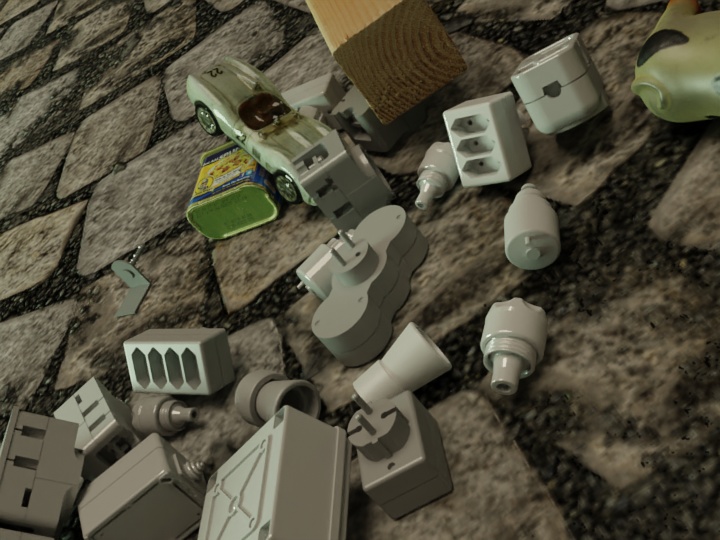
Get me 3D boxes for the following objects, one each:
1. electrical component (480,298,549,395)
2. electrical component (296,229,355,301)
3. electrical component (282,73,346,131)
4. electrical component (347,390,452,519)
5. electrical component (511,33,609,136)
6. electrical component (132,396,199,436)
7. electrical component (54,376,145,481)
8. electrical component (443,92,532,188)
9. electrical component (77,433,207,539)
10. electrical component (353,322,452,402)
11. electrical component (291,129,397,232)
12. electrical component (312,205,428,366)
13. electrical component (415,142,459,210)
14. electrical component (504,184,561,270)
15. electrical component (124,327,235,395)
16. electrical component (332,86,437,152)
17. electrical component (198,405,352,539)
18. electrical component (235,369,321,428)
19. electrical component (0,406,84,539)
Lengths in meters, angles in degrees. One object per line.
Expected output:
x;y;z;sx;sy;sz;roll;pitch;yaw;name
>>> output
0.102;0.053;0.720;0.043;0.043;0.062;-12;44;35;electrical component
-0.018;-0.008;0.909;0.078;0.040;0.040;-46;34;-10;electrical component
-0.052;-0.153;1.099;0.066;0.047;0.076;-17;36;29;electrical component
0.017;0.110;0.704;0.047;0.076;0.065;-30;35;14;electrical component
0.162;-0.147;0.864;0.054;0.059;0.095;-25;12;22;electrical component
-0.161;0.122;0.900;0.061;0.035;0.035;-8;45;35;electrical component
-0.225;0.142;0.924;0.056;0.050;0.089;-43;33;-5;electrical component
0.115;-0.112;0.888;0.047;0.065;0.077;-6;17;40;electrical component
-0.158;0.171;0.816;0.096;0.061;0.061;-39;34;1;electrical component
0.028;0.075;0.770;0.065;0.044;0.044;-42;33;5;electrical component
-0.008;-0.071;0.928;0.056;0.089;0.050;-34;34;8;electrical component
0.000;0.000;0.852;0.052;0.073;0.138;-7;45;39;electrical component
0.064;-0.078;0.917;0.035;0.035;0.061;0;53;44;electrical component
0.128;-0.035;0.801;0.040;0.040;0.078;-22;37;24;electrical component
-0.145;0.072;0.927;0.083;0.047;0.076;-2;14;28;electrical component
0.027;-0.159;1.027;0.050;0.055;0.089;15;61;51;electrical component
-0.059;0.163;0.703;0.108;0.056;0.108;-46;26;35;electrical component
-0.064;0.101;0.822;0.055;0.045;0.045;9;56;49;electrical component
-0.259;0.213;0.808;0.105;0.060;0.186;123;156;-46;electrical component
